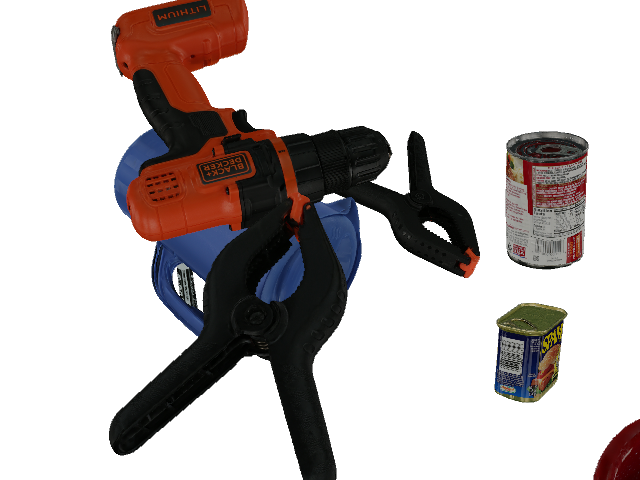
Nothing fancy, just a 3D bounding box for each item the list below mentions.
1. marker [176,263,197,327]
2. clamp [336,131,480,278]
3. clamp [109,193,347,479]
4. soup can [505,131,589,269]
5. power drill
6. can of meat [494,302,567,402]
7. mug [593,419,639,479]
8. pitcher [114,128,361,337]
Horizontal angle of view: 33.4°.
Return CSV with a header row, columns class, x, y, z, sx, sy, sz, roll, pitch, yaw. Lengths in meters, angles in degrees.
class,x,y,z,sx,sy,sz,roll,pitch,yaw
marker,-0.152,0.044,1.206,0.020,0.121,0.020,-3,30,1
clamp,0.094,-0.037,1.184,0.164,0.210,0.036,-15,-37,-28
clamp,-0.024,0.056,0.567,0.120,0.171,0.039,21,-23,13
soup can,0.194,-0.034,0.915,0.068,0.102,0.068,-4,24,2
power drill,-0.062,-0.095,0.759,0.184,0.188,0.057,-15,-34,-13
can of meat,0.233,0.124,1.188,0.058,0.084,0.101,10,16,29
mug,0.146,0.118,0.358,0.117,0.081,0.093,5,37,8
pitcher,-0.094,-0.010,1.029,0.243,0.145,0.148,33,34,33
